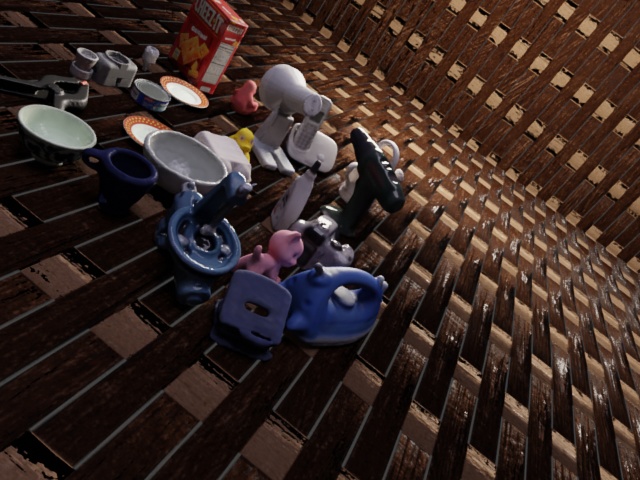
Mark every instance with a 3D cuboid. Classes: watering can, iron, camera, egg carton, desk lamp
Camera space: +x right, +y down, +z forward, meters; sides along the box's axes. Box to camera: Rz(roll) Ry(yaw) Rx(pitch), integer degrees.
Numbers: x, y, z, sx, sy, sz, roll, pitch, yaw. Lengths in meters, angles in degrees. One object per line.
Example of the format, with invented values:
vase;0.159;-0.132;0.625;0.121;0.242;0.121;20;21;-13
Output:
watering can;0.146;-0.178;1.517;0.100;0.194;0.173;47;29;21
iron;0.043;0.100;1.009;0.259;0.141;0.118;8;38;-43
camera;0.011;0.004;1.170;0.143;0.100;0.137;38;27;4
egg carton;-0.213;-0.169;1.220;0.108;0.069;0.150;7;39;-44
desk lamp;-0.087;-0.306;1.427;0.118;0.213;0.202;10;37;-41

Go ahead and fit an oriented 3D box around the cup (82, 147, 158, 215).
cup;-0.335;-0.092;0.926;0.118;0.095;0.091;22;30;-25

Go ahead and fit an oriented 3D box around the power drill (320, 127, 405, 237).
power drill;0.093;-0.122;1.350;0.076;0.208;0.229;2;42;-48

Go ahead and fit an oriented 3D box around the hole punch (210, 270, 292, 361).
hole punch;-0.101;0.114;0.873;0.109;0.091;0.101;26;28;-19

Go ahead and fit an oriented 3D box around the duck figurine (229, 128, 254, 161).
duck figurine;-0.184;-0.219;1.316;0.078;0.086;0.104;18;32;-31

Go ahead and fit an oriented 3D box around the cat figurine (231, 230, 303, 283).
cat figurine;-0.081;0.024;1.012;0.067;0.117;0.128;48;29;23

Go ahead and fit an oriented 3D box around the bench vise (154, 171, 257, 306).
bench vise;-0.185;-0.038;0.876;0.122;0.219;0.207;-1;44;-50

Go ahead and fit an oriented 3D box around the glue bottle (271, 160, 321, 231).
glue bottle;-0.045;-0.097;1.186;0.037;0.173;0.078;22;30;-26

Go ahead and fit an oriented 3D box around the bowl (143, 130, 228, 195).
bowl;-0.266;-0.133;1.094;0.168;0.074;0.167;28;28;-16

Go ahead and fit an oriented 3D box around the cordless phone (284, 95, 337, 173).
cordless phone;0.000;-0.282;1.523;0.148;0.185;0.094;20;31;-28

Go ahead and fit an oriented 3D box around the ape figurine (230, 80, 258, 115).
ape figurine;-0.202;-0.394;1.568;0.077;0.092;0.076;43;27;13
